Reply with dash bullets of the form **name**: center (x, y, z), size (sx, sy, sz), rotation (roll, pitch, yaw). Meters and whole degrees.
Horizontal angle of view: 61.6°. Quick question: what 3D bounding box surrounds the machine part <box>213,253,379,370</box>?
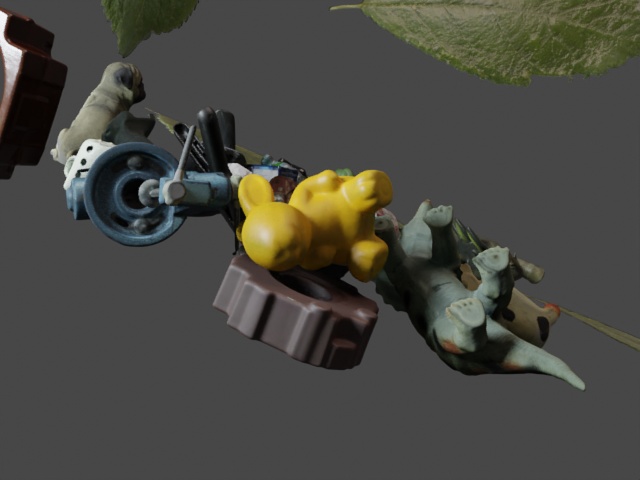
- **machine part**: center (-0.021, 0.067, 0.566), size (0.179, 0.056, 0.179), rotation (20, 10, -4)

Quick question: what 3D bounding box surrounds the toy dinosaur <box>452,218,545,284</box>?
- **toy dinosaur**: center (0.323, 0.046, 1.054), size (0.198, 0.105, 0.471), rotation (33, -2, -5)

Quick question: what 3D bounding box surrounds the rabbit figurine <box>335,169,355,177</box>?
- **rabbit figurine**: center (0.058, -0.090, 1.312), size (0.121, 0.159, 0.170), rotation (27, 22, -30)

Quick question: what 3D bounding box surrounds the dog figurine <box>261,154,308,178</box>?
- **dog figurine**: center (-0.042, -0.101, 1.236), size (0.219, 0.108, 0.191), rotation (32, 12, 29)

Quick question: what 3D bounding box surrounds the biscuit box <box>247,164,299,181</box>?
- **biscuit box**: center (-0.140, -0.131, 1.164), size (0.203, 0.059, 0.063), rotation (10, 4, 42)

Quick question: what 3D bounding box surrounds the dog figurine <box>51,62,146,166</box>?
- **dog figurine**: center (-0.373, -0.215, 0.919), size (0.121, 0.190, 0.172), rotation (17, 13, -21)

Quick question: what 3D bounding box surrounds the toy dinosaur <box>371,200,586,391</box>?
- **toy dinosaur**: center (0.161, 0.082, 0.653), size (0.405, 0.131, 0.191), rotation (-116, -177, -51)

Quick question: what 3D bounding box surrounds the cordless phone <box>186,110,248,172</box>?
- **cordless phone**: center (-0.217, -0.189, 1.097), size (0.089, 0.184, 0.146), rotation (-11, -13, 39)

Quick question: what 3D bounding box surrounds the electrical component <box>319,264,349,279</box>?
- **electrical component**: center (0.012, 0.014, 0.702), size (0.047, 0.119, 0.075), rotation (38, 0, -24)

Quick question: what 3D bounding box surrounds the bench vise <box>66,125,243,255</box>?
- **bench vise**: center (-0.173, -0.052, 0.632), size (0.223, 0.128, 0.241), rotation (7, -1, -28)

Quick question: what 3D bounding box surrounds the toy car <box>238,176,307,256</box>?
- **toy car**: center (-0.060, -0.027, 0.727), size (0.089, 0.053, 0.202), rotation (-10, 35, 9)

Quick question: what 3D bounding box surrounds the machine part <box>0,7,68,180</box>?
- **machine part**: center (-0.422, -0.185, 0.644), size (0.202, 0.201, 0.087), rotation (22, 8, 7)

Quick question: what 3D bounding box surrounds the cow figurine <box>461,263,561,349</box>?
- **cow figurine**: center (0.258, 0.102, 0.826), size (0.195, 0.085, 0.127), rotation (37, 41, 14)

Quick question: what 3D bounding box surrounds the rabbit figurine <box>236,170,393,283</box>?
- **rabbit figurine**: center (-0.021, -0.021, 0.574), size (0.163, 0.121, 0.173), rotation (21, 26, 28)

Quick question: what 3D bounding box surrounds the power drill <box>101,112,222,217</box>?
- **power drill**: center (-0.245, -0.115, 0.891), size (0.207, 0.086, 0.232), rotation (49, 22, 7)
